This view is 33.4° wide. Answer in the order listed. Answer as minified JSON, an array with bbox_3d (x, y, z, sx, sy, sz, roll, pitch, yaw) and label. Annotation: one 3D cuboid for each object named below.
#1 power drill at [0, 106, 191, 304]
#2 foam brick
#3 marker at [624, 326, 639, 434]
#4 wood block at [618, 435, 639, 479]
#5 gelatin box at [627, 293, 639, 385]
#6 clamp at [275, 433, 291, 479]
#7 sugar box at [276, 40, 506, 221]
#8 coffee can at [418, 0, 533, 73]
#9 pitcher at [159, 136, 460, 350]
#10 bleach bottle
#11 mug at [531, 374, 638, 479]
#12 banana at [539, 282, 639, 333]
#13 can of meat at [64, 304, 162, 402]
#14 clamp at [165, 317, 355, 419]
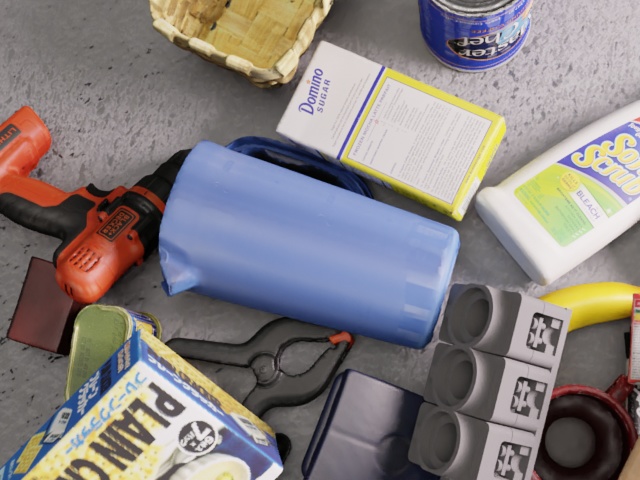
[{"bbox_3d":[-0.217,-0.049,0.968,0.188,0.057,0.184,29,57,19],"label":"power drill"},{"bbox_3d":[-0.242,0.061,0.973,0.051,0.053,0.078,15,84,10],"label":"foam brick"},{"bbox_3d":[0.268,0.133,0.903,0.020,0.020,0.121,1,81,8],"label":"marker"},{"bbox_3d":[0.279,0.188,0.794,0.090,0.090,0.206,31,113,31],"label":"wood block"},{"bbox_3d":[0.281,0.086,0.875,0.030,0.089,0.073,0,80,36],"label":"gelatin box"},{"bbox_3d":[-0.087,0.265,0.900,0.210,0.164,0.036,-39,117,18],"label":"clamp"},{"bbox_3d":[0.060,-0.095,0.921,0.176,0.048,0.093,27,87,18],"label":"sugar box"},{"bbox_3d":[0.134,-0.215,0.921,0.103,0.140,0.103,-1,80,8],"label":"coffee can"},{"bbox_3d":[-0.006,0.001,0.919,0.243,0.145,0.149,17,95,7],"label":"pitcher"},{"bbox_3d":[0.262,-0.072,0.919,0.251,0.068,0.102,-37,79,-2],"label":"bleach bottle"},{"bbox_3d":[0.215,0.157,0.875,0.093,0.081,0.117,37,87,12],"label":"mug"},{"bbox_3d":[0.190,0.086,0.917,0.198,0.037,0.069,-38,96,2],"label":"banana"},{"bbox_3d":[-0.182,0.109,0.939,0.057,0.084,0.102,4,81,9],"label":"can of meat"},{"bbox_3d":[-0.056,0.110,0.945,0.171,0.039,0.120,-32,83,-1],"label":"clamp"}]
